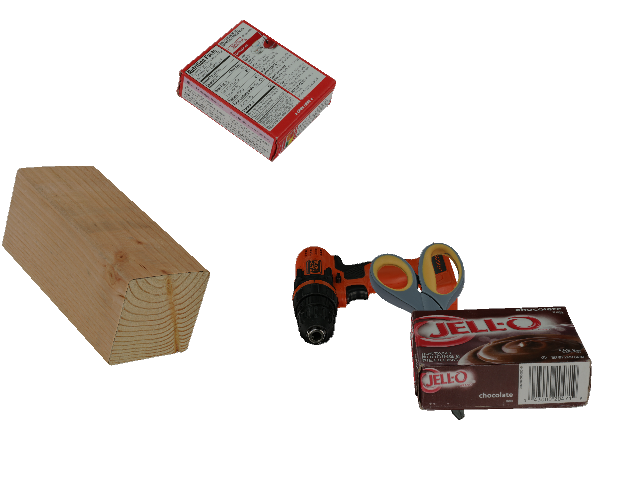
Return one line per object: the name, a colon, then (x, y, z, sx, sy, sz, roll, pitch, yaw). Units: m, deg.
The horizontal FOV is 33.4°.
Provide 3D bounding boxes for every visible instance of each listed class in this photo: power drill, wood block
power drill: (0.061, 0.059, 1.233, 0.187, 0.057, 0.184, -2, 28, -1)
wood block: (-0.206, 0.016, 1.005, 0.090, 0.091, 0.206, -6, 34, -44)

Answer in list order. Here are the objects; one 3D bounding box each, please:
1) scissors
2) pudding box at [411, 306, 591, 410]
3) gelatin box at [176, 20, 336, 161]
scissors: (0.083, 0.071, 0.931, 0.096, 0.016, 0.201, 6, 42, 7)
pudding box: (0.119, 0.078, 0.726, 0.113, 0.039, 0.090, 0, 20, 2)
gelatin box: (-0.046, -0.108, 0.762, 0.089, 0.073, 0.030, 35, -33, 11)
